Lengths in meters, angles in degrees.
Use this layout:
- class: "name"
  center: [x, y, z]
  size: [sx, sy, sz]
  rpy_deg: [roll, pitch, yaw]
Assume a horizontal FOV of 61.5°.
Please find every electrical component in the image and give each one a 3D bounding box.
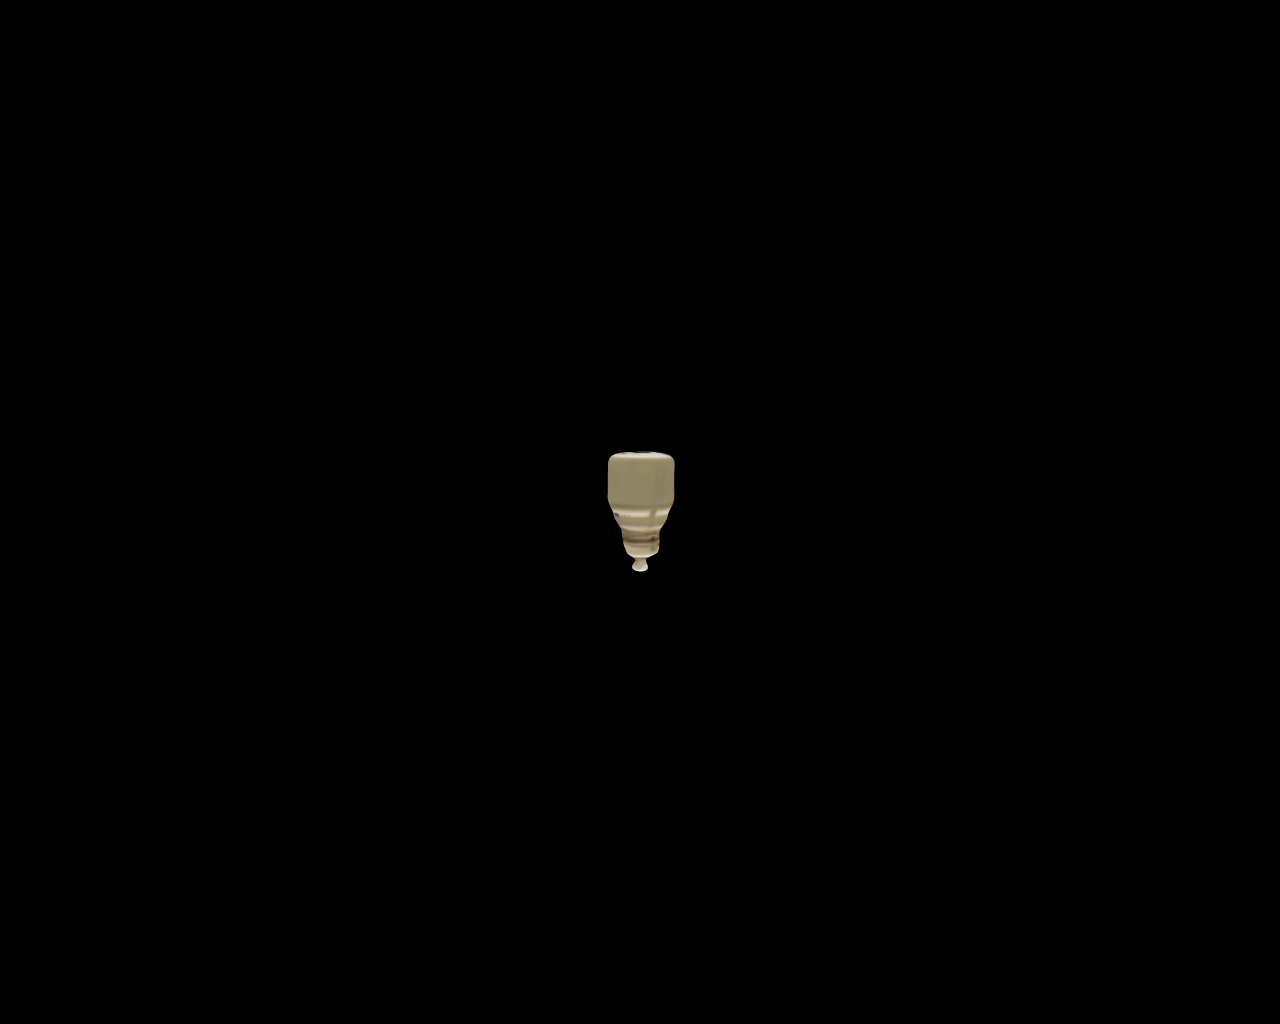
- class: "electrical component"
  center: [0.001, -0.003, 0.650]
  size: [0.040, 0.078, 0.040]
  rpy_deg: [0, 8, 0]
